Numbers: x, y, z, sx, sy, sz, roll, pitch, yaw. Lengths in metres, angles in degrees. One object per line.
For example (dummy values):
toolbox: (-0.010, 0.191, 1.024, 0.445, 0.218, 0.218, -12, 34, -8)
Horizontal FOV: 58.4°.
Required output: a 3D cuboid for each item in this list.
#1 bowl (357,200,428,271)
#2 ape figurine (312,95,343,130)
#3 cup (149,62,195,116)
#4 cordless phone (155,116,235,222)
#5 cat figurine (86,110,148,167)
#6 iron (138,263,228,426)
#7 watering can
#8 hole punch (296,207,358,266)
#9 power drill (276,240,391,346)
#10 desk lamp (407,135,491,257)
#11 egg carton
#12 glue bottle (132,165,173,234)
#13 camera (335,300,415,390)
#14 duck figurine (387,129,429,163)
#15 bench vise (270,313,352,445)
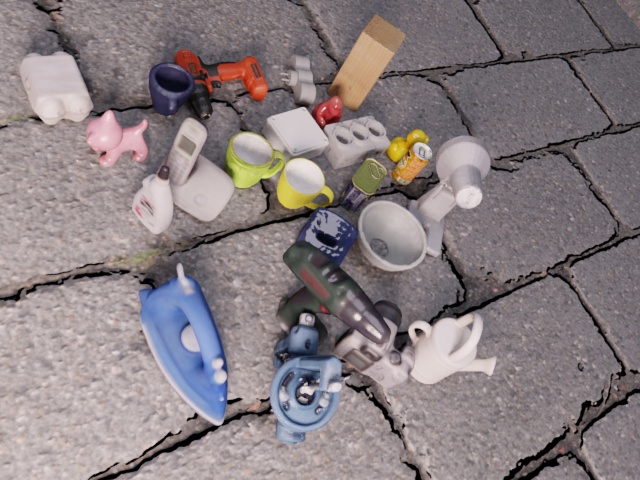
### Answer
bowl: (0.143, 0.003, 1.237, 0.168, 0.074, 0.167, 12, 57, -20)
ape figurine: (0.023, -0.302, 1.349, 0.078, 0.092, 0.076, -10, 67, -31)
cup: (-0.309, -0.290, 1.174, 0.092, 0.094, 0.117, 4, 60, -24)
cordless phone: (-0.222, -0.132, 1.067, 0.147, 0.184, 0.094, 33, 52, -5)
cat figurine: (-0.380, -0.196, 1.069, 0.128, 0.117, 0.067, -21, 72, -34)
iron: (-0.197, 0.165, 0.929, 0.119, 0.141, 0.258, -19, 71, -33)
watering can: (0.257, 0.203, 1.098, 0.173, 0.193, 0.101, 14, 56, -18)
hole punch: (0.011, 0.004, 1.160, 0.109, 0.091, 0.101, 31, 53, -6)
power drill: (0.007, 0.119, 1.016, 0.076, 0.208, 0.229, -34, 80, -37)
desk lamp: (0.292, -0.103, 1.286, 0.118, 0.213, 0.203, 23, 54, -12)
egg carton: (-0.505, -0.293, 1.095, 0.107, 0.069, 0.150, -17, 70, -33)
glue bottle: (-0.288, -0.080, 1.010, 0.078, 0.173, 0.037, 43, 52, 3)
camera: (0.125, 0.189, 1.100, 0.143, 0.100, 0.137, 36, 52, -3)
duck figurine: (0.222, -0.238, 1.413, 0.105, 0.086, 0.077, -8, 65, -30)
bench vise: (-0.026, 0.210, 0.937, 0.122, 0.219, 0.207, -3, 63, -28)
